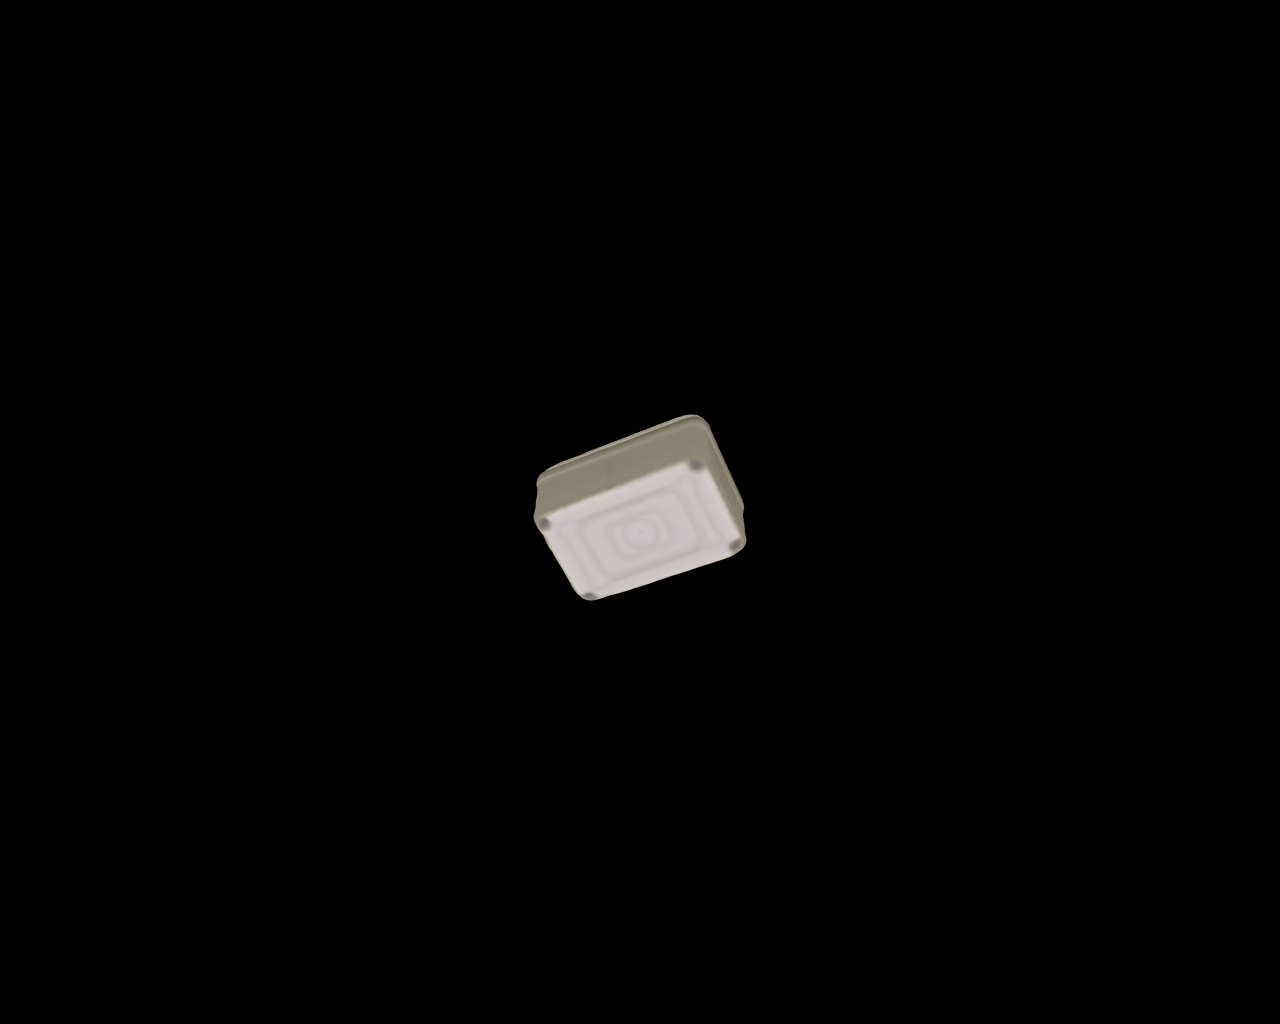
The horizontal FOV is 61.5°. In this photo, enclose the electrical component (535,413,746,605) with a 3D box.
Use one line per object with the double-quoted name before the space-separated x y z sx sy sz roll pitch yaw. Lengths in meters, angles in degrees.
"electrical component" 0.001 -0.003 0.650 0.113 0.078 0.057 -20 31 13
